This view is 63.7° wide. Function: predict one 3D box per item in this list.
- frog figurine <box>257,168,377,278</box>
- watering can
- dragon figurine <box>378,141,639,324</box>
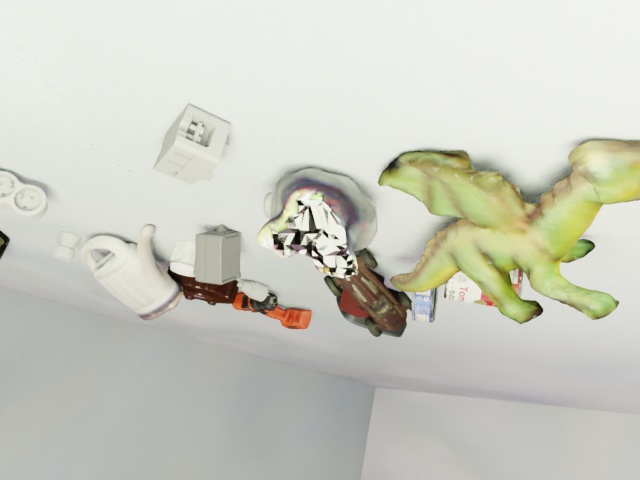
[{"bbox_3d":[0.002,-0.032,0.627,0.137,0.121,0.161,0,-165,8],"label":"frog figurine"},{"bbox_3d":[-0.379,0.070,1.085,0.345,0.106,0.221,-13,127,44],"label":"watering can"},{"bbox_3d":[0.165,-0.018,0.567,0.240,0.125,0.407,44,146,-26],"label":"dragon figurine"}]
